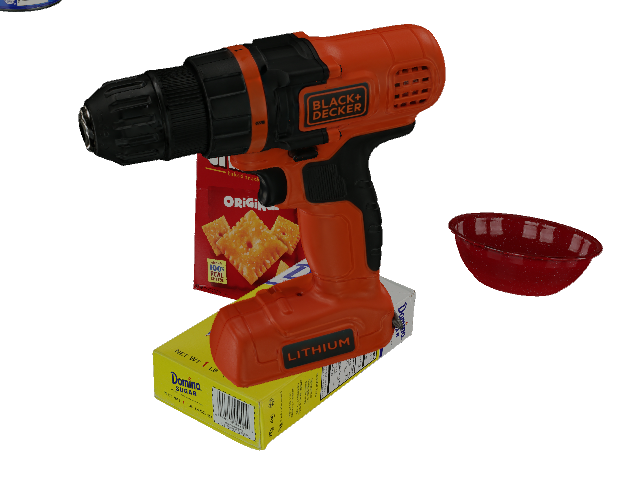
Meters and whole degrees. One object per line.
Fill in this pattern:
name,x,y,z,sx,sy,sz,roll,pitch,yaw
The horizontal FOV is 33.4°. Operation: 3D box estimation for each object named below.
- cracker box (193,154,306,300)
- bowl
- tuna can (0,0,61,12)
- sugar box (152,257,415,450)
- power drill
cracker box,-0.061,-0.032,1.218,0.164,0.214,0.072,13,22,26
bowl,0.212,0.018,1.128,0.162,0.055,0.162,6,17,-2
tuna can,-0.245,-0.215,0.853,0.086,0.034,0.086,5,35,-4
sugar box,-0.020,0.068,0.730,0.093,0.048,0.175,21,36,30
power drill,-0.025,-0.014,0.554,0.184,0.188,0.057,-13,37,-18
